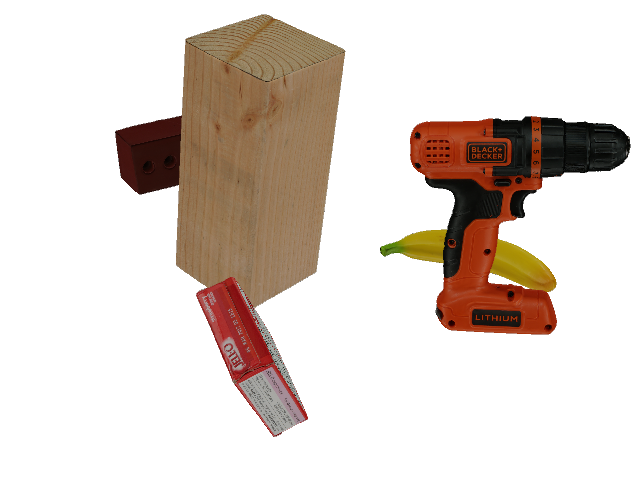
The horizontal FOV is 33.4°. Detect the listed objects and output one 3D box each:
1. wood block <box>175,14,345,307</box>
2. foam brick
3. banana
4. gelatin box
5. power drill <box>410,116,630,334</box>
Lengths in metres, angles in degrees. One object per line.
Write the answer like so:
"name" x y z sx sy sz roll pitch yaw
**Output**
"wood block" -0.053 -0.061 0.854 0.090 0.206 0.090 31 40 31
"foam brick" -0.156 -0.086 1.055 0.078 0.053 0.051 -17 31 -22
"banana" 0.166 0.020 1.147 0.198 0.037 0.069 10 37 29
"gelatin box" -0.044 0.076 0.692 0.030 0.073 0.089 -27 -36 -1
"power drill" 0.170 -0.015 0.927 0.184 0.188 0.057 2 13 11
